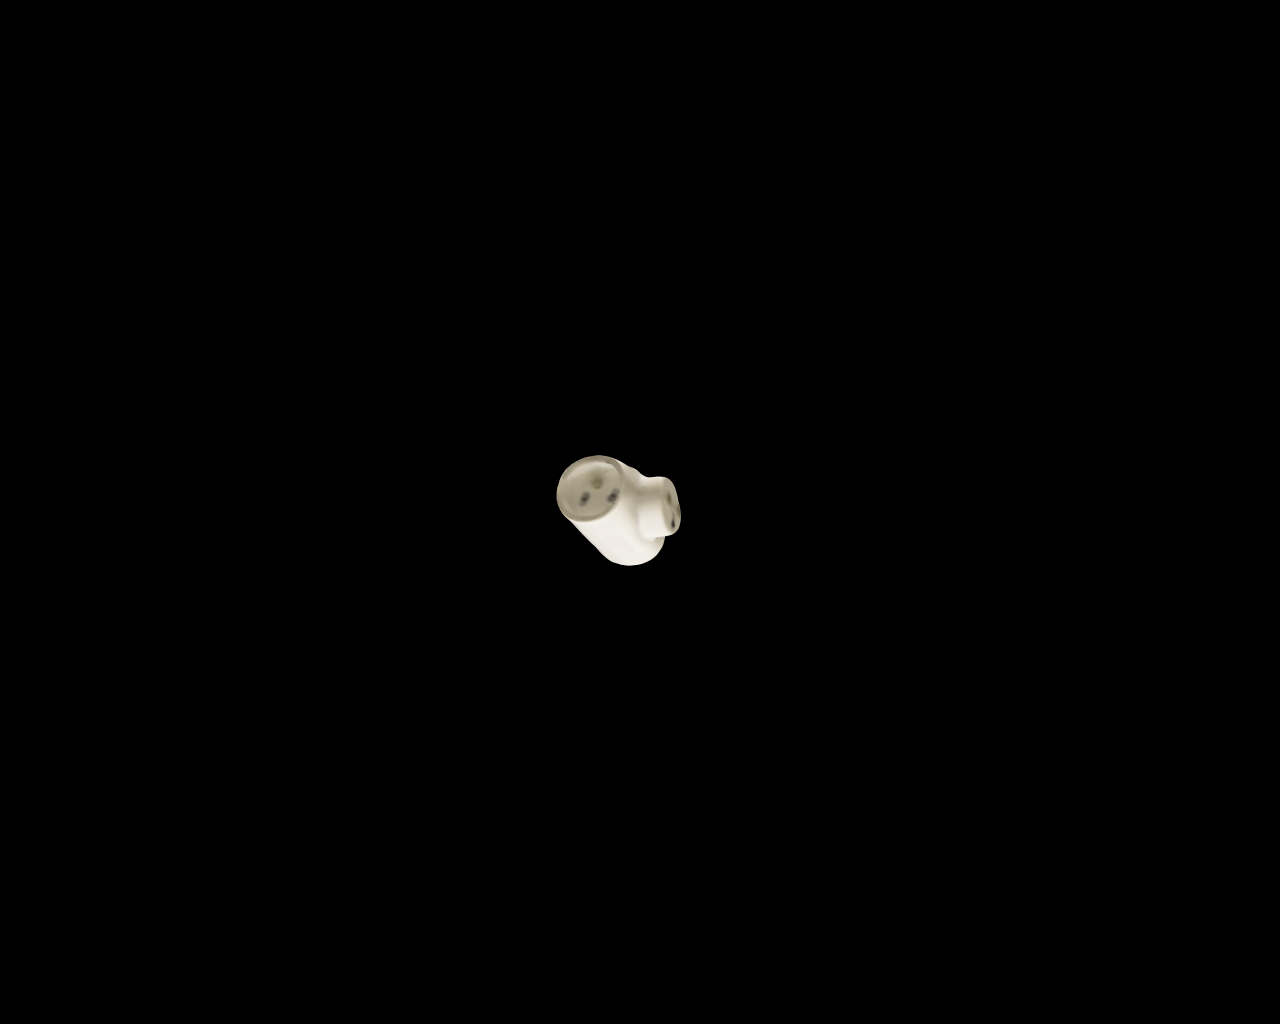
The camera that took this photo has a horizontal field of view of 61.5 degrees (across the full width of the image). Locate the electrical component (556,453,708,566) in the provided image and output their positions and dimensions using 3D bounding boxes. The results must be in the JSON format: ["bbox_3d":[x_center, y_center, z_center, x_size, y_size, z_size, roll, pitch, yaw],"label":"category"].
[{"bbox_3d":[0.001,-0.003,0.650,0.079,0.043,0.077,-8,-26,18],"label":"electrical component"}]
